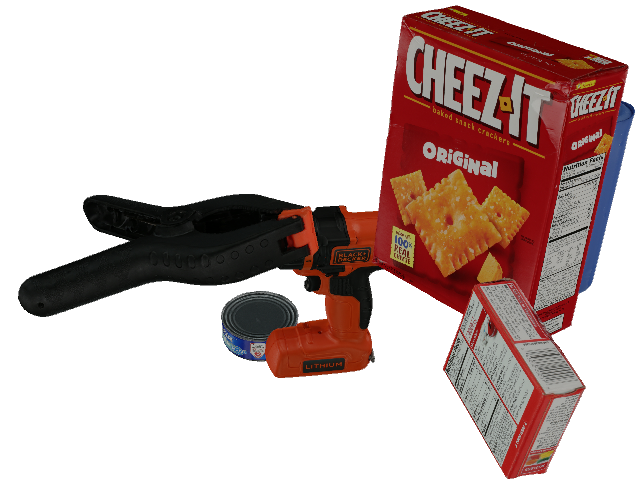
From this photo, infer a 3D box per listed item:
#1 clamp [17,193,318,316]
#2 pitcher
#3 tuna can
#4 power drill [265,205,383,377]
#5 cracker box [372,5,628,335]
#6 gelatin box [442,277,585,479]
[{"bbox_3d":[-0.090,0.006,0.627,0.172,0.039,0.120,-3,35,22],"label":"clamp"},{"bbox_3d":[0.286,-0.055,1.293,0.149,0.243,0.145,3,27,1],"label":"pitcher"},{"bbox_3d":[-0.068,0.096,1.194,0.086,0.034,0.086,1,36,-1],"label":"tuna can"},{"bbox_3d":[-0.009,0.050,1.002,0.184,0.188,0.057,-3,45,-11],"label":"power drill"},{"bbox_3d":[0.125,-0.050,0.807,0.071,0.214,0.164,-19,36,-37],"label":"cracker box"},{"bbox_3d":[0.108,0.078,0.608,0.030,0.073,0.089,-6,42,-21],"label":"gelatin box"}]
